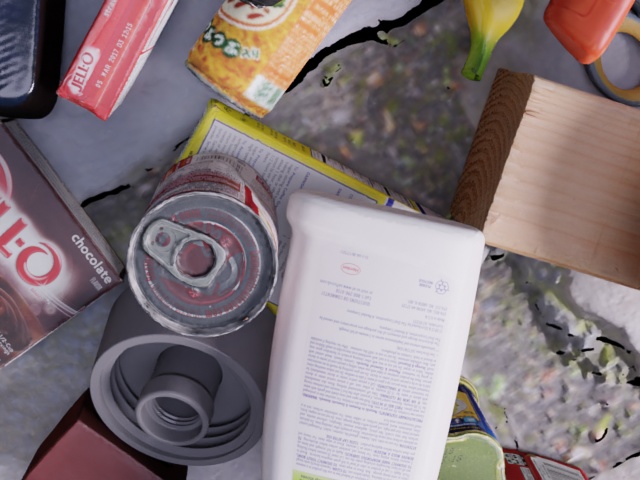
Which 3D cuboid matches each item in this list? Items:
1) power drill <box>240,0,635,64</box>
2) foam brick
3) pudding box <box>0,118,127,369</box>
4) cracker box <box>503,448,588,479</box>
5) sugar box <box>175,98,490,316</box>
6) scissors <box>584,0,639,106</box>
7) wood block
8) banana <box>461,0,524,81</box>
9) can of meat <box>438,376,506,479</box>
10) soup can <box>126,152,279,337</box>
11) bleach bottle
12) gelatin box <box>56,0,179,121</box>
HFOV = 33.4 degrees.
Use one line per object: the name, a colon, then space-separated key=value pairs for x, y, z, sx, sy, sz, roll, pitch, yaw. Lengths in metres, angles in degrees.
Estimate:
power drill: x=0.065 y=-0.160 z=0.498 sx=0.187 sy=0.057 sz=0.184 roll=30 pitch=106 yaw=1
foam brick: x=-0.124 y=0.134 z=0.625 sx=0.078 sy=0.053 sz=0.051 roll=38 pitch=98 yaw=-12
pudding box: x=-0.177 y=0.001 z=0.599 sx=0.090 sy=0.039 sz=0.113 roll=-35 pitch=101 yaw=5
cracker box: x=0.104 y=0.247 z=0.605 sx=0.072 sy=0.164 sz=0.214 roll=17 pitch=101 yaw=-4
sugar box: x=-0.004 y=0.001 z=0.605 sx=0.176 sy=0.048 sz=0.093 roll=27 pitch=101 yaw=-11
scissors: x=0.138 y=-0.149 z=0.593 sx=0.201 sy=0.016 sz=0.096 roll=28 pitch=100 yaw=-8
wood block: x=0.188 y=-0.019 z=0.587 sx=0.206 sy=0.090 sz=0.091 roll=17 pitch=100 yaw=-6
banana: x=0.052 y=-0.183 z=0.561 sx=0.069 sy=0.037 sz=0.198 roll=-38 pitch=94 yaw=-20
can of meat: x=0.051 y=0.122 z=0.615 sx=0.102 sy=0.084 sz=0.057 roll=-8 pitch=103 yaw=-2
soup can: x=-0.055 y=-0.002 z=0.523 sx=0.068 sy=0.102 sz=0.068 roll=-1 pitch=105 yaw=-2
bleach bottle: x=0.009 y=0.107 z=0.537 sx=0.102 sy=0.068 sz=0.251 roll=13 pitch=95 yaw=4
gelatin box: x=-0.103 y=-0.105 z=0.553 sx=0.030 sy=0.089 sz=0.073 roll=29 pitch=100 yaw=-10
